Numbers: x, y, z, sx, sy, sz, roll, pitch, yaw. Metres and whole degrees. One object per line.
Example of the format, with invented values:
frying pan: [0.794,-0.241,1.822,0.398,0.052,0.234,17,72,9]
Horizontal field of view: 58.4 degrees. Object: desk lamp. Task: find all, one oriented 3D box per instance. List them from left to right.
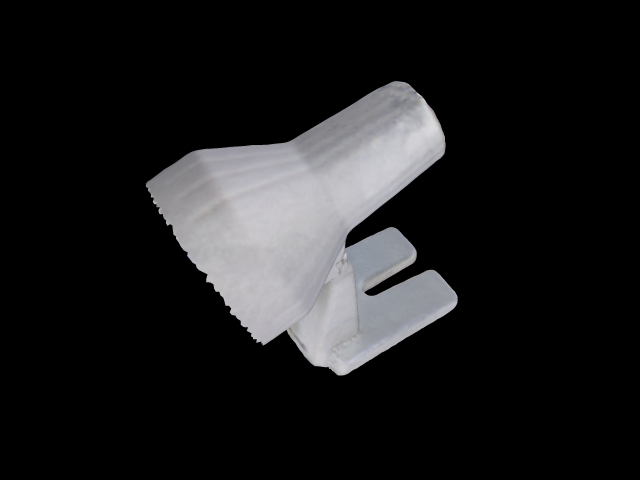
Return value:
desk lamp: [0.004,0.001,0.400,0.203,0.214,0.117,-27,56,-19]
